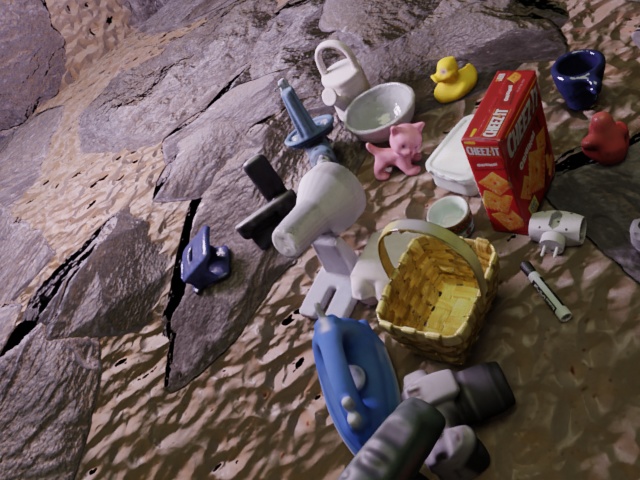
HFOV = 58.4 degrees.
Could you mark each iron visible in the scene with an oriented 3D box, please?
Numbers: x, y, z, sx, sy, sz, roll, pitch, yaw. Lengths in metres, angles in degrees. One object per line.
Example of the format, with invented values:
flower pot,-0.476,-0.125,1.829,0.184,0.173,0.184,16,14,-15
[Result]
iron,0.046,0.210,0.823,0.118,0.142,0.257,-27,42,7

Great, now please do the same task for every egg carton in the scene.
egg carton,0.119,0.047,0.986,0.107,0.070,0.150,6,55,36

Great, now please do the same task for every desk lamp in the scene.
desk lamp,0.009,0.004,0.987,0.117,0.214,0.203,6,54,36

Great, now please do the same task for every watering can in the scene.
watering can,0.055,-0.373,1.330,0.100,0.195,0.172,-19,43,16

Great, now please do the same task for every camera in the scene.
camera,0.187,0.222,0.754,0.136,0.101,0.143,-26,42,9

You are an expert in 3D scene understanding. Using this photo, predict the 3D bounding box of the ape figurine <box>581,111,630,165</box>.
ape figurine,0.476,-0.177,0.957,0.077,0.092,0.076,-15,45,20

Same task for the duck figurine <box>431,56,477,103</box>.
duck figurine,0.290,-0.363,1.255,0.104,0.086,0.077,-31,41,2

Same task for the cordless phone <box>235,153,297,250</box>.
cordless phone,-0.129,-0.085,1.179,0.147,0.186,0.094,-37,41,-4

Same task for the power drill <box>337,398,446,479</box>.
power drill,0.083,0.307,0.656,0.075,0.209,0.230,14,60,40

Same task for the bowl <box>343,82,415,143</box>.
bowl,0.140,-0.269,1.268,0.167,0.075,0.167,-17,44,18

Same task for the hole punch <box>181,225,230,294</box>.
hole punch,-0.253,0.040,1.209,0.101,0.091,0.108,-25,42,10

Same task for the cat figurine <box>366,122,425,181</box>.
cat figurine,0.155,-0.188,1.150,0.127,0.118,0.067,-9,47,25

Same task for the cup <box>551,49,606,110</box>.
cup,0.484,-0.281,1.049,0.091,0.095,0.117,-26,42,9

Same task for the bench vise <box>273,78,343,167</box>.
bench vise,-0.013,-0.236,1.223,0.121,0.220,0.206,-39,42,-6
